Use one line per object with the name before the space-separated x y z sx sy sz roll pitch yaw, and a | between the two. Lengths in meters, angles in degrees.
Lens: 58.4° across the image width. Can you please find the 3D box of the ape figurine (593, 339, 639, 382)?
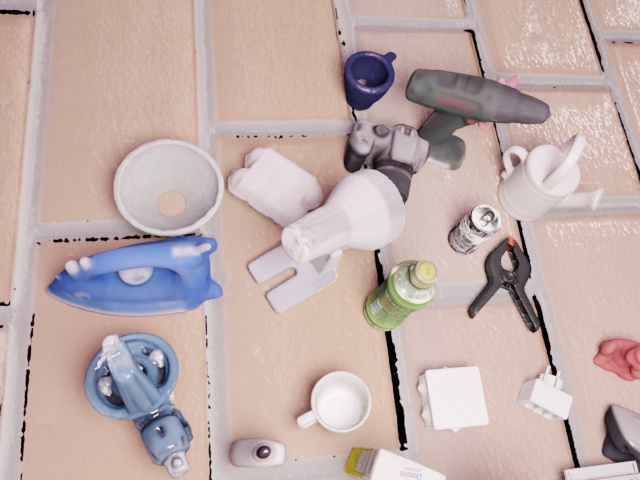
ape figurine | 0.517 0.195 0.951 0.076 0.092 0.078 -20 74 -17

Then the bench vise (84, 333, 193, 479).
bench vise | -0.218 0.197 0.739 0.207 0.219 0.122 41 68 7

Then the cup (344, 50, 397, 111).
cup | 0.090 -0.291 1.054 0.091 0.095 0.118 43 68 7

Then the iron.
iron | -0.274 0.043 0.830 0.258 0.141 0.118 -7 70 -13

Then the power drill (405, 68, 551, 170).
power drill | 0.246 -0.208 0.990 0.229 0.208 0.076 19 67 -3

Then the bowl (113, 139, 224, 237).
bowl | -0.238 -0.073 0.917 0.167 0.074 0.167 4 69 -9

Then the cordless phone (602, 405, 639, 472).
cordless phone | 0.534 0.306 0.861 0.147 0.185 0.094 24 67 -1

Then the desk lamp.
desk lamp | 0.008 0.003 0.860 0.203 0.213 0.118 -31 77 -20

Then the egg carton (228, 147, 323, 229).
egg carton | -0.073 -0.085 0.957 0.150 0.069 0.107 33 67 3

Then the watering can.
watering can | 0.404 -0.112 0.992 0.173 0.194 0.101 15 67 -5

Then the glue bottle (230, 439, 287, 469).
glue bottle | -0.078 0.283 0.758 0.078 0.173 0.037 5 68 -9

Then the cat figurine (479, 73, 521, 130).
cat figurine | 0.334 -0.269 1.080 0.128 0.117 0.067 -40 81 -22

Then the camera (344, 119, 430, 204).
camera | 0.114 -0.130 0.993 0.143 0.100 0.137 15 67 -5
